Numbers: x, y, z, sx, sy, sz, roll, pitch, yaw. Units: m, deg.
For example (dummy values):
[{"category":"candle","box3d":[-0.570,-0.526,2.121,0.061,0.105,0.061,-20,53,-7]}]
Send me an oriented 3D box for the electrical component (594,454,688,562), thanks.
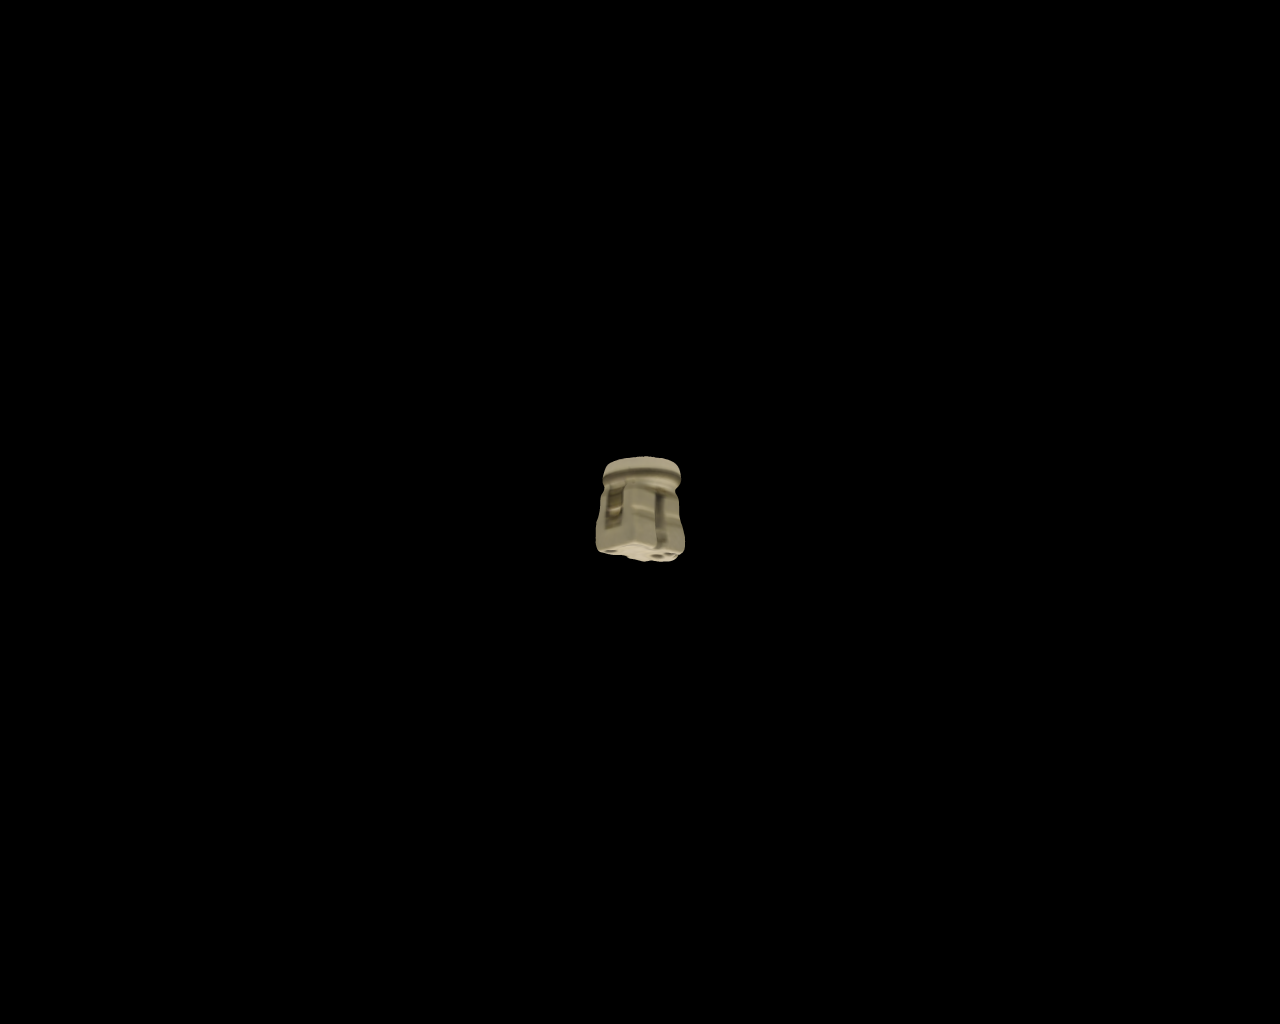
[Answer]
[{"category":"electrical component","box3d":[0.001,-0.003,0.650,0.048,0.055,0.066,-14,-20,42]}]
